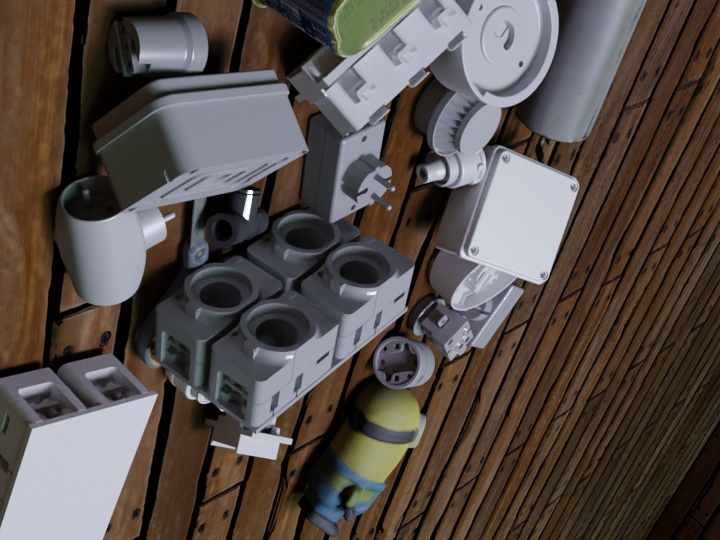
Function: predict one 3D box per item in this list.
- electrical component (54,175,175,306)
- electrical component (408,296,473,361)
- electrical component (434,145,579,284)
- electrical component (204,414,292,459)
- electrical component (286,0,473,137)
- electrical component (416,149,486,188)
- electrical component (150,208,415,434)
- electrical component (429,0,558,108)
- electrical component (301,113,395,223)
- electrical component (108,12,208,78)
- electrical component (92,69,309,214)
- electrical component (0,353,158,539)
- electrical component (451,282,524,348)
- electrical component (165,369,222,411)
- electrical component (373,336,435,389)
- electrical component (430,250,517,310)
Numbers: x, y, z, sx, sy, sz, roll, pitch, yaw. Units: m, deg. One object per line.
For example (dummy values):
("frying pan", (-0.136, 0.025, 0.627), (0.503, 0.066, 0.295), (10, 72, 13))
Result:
("electrical component", (-0.154, -0.027, 0.701), (0.079, 0.044, 0.077), (-33, 147, -31))
("electrical component", (0.085, 0.060, 1.148), (0.048, 0.055, 0.066), (-46, 152, -10))
("electrical component", (0.140, -0.054, 1.025), (0.109, 0.056, 0.108), (18, 92, -32))
("electrical component", (-0.096, 0.129, 0.945), (0.042, 0.081, 0.063), (19, 80, -37))
("electrical component", (0.017, -0.156, 0.765), (0.121, 0.063, 0.079), (-44, -168, -13))
("electrical component", (0.079, -0.094, 0.968), (0.062, 0.048, 0.048), (-21, 141, -33))
("electrical component", (-0.054, 0.027, 0.821), (0.186, 0.105, 0.060), (-36, 149, -42))
("electrical component", (0.099, -0.188, 0.855), (0.108, 0.060, 0.108), (-17, 117, -36))
("electrical component", (-0.001, -0.075, 0.836), (0.047, 0.076, 0.083), (-30, 146, -35))
("electrical component", (-0.119, -0.131, 0.633), (0.046, 0.040, 0.040), (-12, 134, -43))
("electrical component", (-0.099, -0.082, 0.668), (0.078, 0.057, 0.113), (-24, 176, 40))
("electrical component", (-0.233, 0.155, 0.784), (0.105, 0.060, 0.186), (-11, 133, -51))
("electrical component", (0.130, 0.038, 1.198), (0.083, 0.047, 0.076), (-56, 152, 9))
("electrical component", (-0.127, 0.090, 0.863), (0.035, 0.061, 0.035), (-36, 149, -26))
("electrical component", (0.048, 0.099, 1.143), (0.055, 0.055, 0.047), (-56, 156, 10))
("electrical component", (0.123, -0.003, 1.119), (0.099, 0.064, 0.099), (-36, 149, -26))
